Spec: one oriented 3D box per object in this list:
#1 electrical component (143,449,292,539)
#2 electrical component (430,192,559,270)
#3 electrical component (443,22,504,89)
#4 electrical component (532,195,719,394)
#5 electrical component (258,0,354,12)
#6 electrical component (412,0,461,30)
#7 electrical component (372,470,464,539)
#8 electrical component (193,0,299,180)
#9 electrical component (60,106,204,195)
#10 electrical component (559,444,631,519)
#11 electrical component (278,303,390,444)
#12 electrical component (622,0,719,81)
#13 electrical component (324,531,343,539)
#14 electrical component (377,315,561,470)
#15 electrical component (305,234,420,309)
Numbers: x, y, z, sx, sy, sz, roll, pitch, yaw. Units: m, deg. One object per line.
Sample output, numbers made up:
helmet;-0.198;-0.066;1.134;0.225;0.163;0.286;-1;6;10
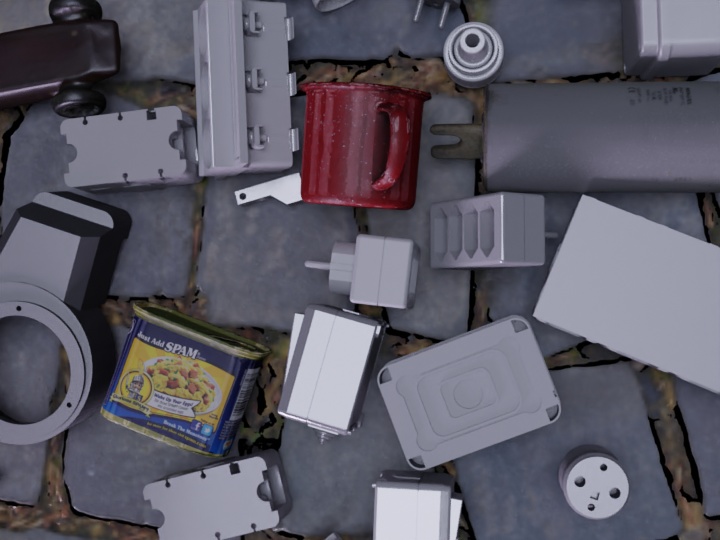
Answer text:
electrical component;-0.100;0.163;0.769;0.089;0.056;0.050;-15;86;6
electrical component;0.102;-0.025;0.748;0.076;0.083;0.047;2;87;-31
electrical component;0.080;-0.153;0.757;0.043;0.062;0.043;0;87;7
electrical component;0.203;0.019;0.734;0.150;0.062;0.089;22;91;8
electrical component;-0.045;-0.225;0.786;0.079;0.044;0.077;-26;84;6
electrical component;0.059;-0.213;0.772;0.077;0.043;0.079;16;89;8
electrical component;0.040;0.191;0.747;0.061;0.062;0.096;2;88;7
electrical component;-0.083;-0.131;0.773;0.063;0.079;0.121;-2;87;-21
electrical component;-0.165;-0.086;0.789;0.089;0.056;0.050;-6;87;7
electrical component;0.160;0.145;0.737;0.045;0.055;0.045;0;87;7
electrical component;-0.023;0.074;0.760;0.061;0.062;0.096;16;89;8
electrical component;0.213;-0.192;0.734;0.057;0.078;0.113;-1;87;4
electrical component;-0.014;0.241;0.757;0.056;0.050;0.089;-40;83;4
electrical component;0.076;0.085;0.750;0.113;0.057;0.078;-21;85;6
electrical component;0.000;0.000;0.759;0.077;0.066;0.047;6;88;8
